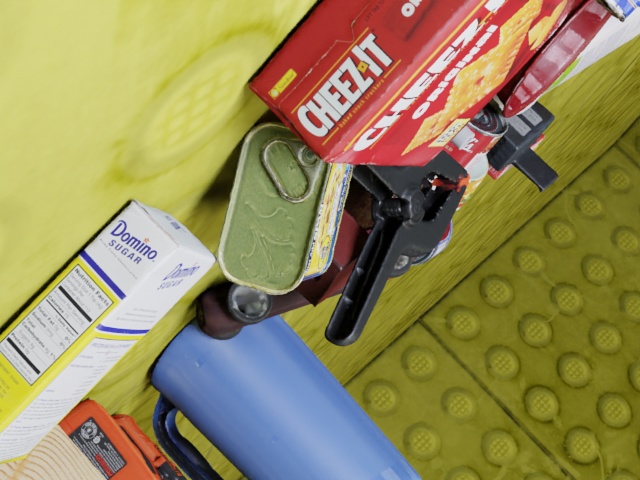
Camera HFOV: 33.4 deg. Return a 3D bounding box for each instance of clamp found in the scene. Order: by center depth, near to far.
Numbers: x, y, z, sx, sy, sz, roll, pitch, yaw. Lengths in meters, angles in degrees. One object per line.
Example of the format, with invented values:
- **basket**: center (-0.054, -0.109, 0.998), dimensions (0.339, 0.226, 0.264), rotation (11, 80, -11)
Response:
- **clamp**: center (0.057, -0.015, 0.817), dimensions (0.209, 0.036, 0.164), rotation (-14, 107, -55)

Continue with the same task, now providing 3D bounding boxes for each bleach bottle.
- **bleach bottle**: center (0.236, -0.191, 1.047), dimensions (0.250, 0.068, 0.103), rotation (-36, 166, -27)

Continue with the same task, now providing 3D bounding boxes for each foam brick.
- **foam brick**: center (-0.006, 0.001, 0.840), dimensions (0.051, 0.078, 0.053), rotation (-33, 163, -44)

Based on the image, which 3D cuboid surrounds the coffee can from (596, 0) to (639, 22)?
- **coffee can**: center (0.206, -0.225, 0.674), dimensions (0.140, 0.103, 0.102), rotation (-47, 169, 16)

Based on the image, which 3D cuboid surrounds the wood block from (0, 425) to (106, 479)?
- **wood block**: center (-0.245, 0.232, 0.810), dimensions (0.090, 0.090, 0.206), rotation (-33, 165, -47)

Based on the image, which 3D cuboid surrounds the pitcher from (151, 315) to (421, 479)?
- **pitcher**: center (-0.034, 0.175, 0.960), dimensions (0.144, 0.243, 0.149), rotation (-35, 161, -30)

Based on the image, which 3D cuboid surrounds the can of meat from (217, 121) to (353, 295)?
- **can of meat**: center (-0.018, -0.021, 0.682), dimensions (0.083, 0.057, 0.102), rotation (-12, 116, -75)

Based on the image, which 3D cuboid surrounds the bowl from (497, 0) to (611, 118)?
- **bowl**: center (0.195, -0.183, 0.922), dimensions (0.162, 0.055, 0.162), rotation (-43, 168, -12)

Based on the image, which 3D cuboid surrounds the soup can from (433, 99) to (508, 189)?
- **soup can**: center (0.113, -0.087, 0.971), dimensions (0.068, 0.068, 0.102), rotation (-31, 164, -51)

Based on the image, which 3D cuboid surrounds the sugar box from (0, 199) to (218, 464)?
- **sugar box**: center (-0.144, 0.056, 0.625), dimensions (0.176, 0.048, 0.093), rotation (-48, 170, 0)

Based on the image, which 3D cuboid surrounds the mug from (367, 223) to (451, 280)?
- **mug**: center (0.055, -0.015, 1.016), dimensions (0.117, 0.093, 0.082), rotation (8, 141, -37)

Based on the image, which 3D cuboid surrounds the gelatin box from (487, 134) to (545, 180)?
- **gelatin box**: center (0.190, -0.113, 1.144), dimensions (0.089, 0.073, 0.030), rotation (-34, 166, -42)

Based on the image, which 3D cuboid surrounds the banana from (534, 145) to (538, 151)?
- **banana**: center (0.155, -0.077, 1.185), dimensions (0.197, 0.037, 0.069), rotation (-35, 138, -6)

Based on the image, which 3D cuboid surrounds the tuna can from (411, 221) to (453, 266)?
- **tuna can**: center (0.097, -0.016, 1.142), dimensions (0.033, 0.086, 0.086), rotation (-29, 162, -50)

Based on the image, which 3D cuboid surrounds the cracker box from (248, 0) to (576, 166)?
- **cracker box**: center (0.070, -0.123, 0.647), dimensions (0.164, 0.072, 0.213), rotation (-47, 169, 16)

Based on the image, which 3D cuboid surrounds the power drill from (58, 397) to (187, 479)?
- **power drill**: center (-0.148, 0.212, 0.897), dimensions (0.057, 0.184, 0.187), rotation (-42, 160, -9)
